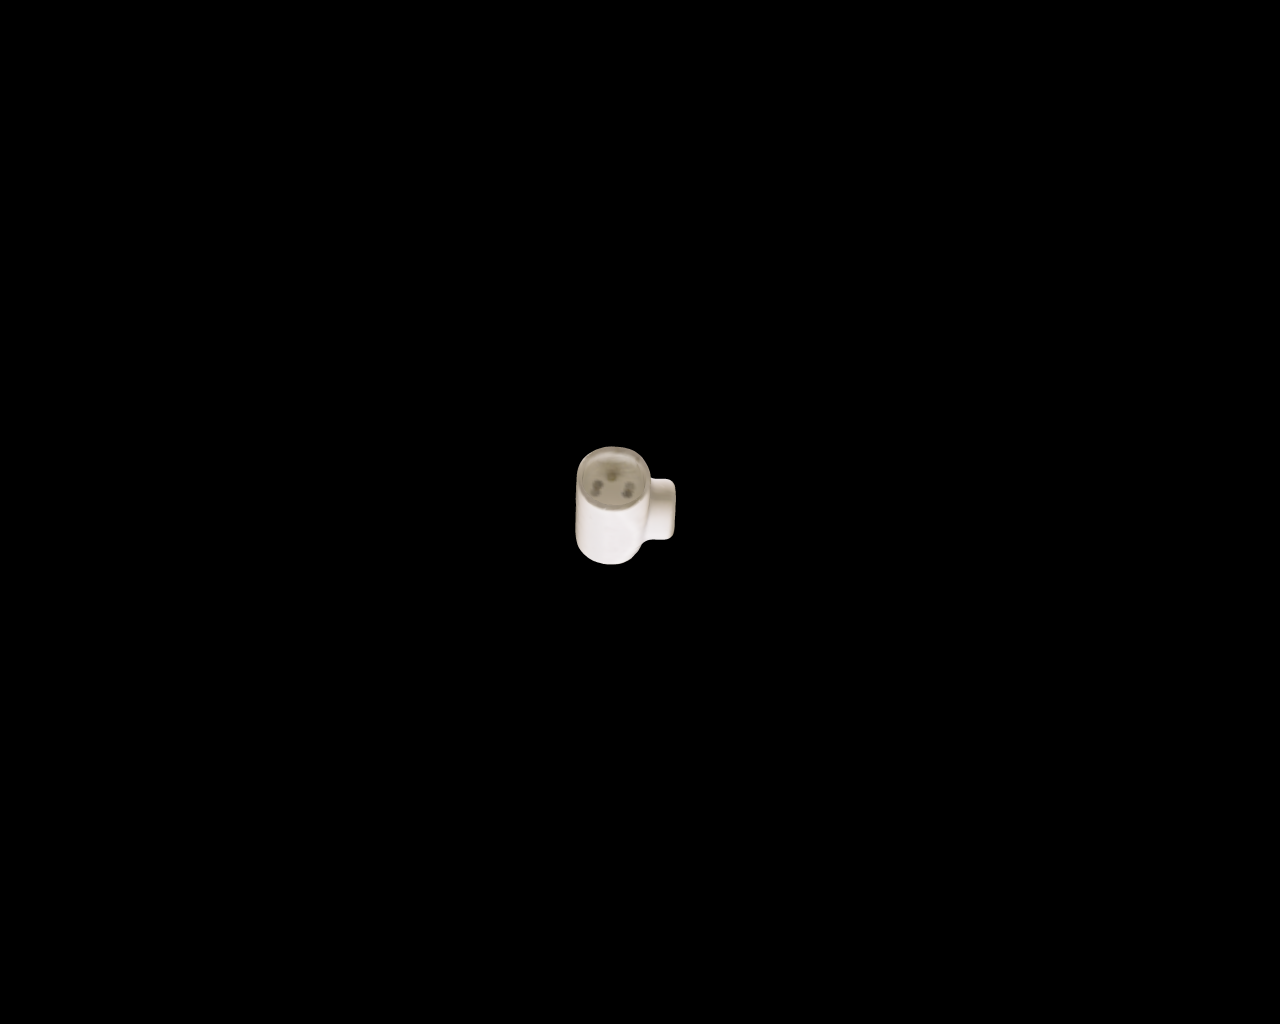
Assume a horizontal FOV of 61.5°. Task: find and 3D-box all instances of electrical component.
[{"bbox_3d":[0.001,-0.003,0.650,0.079,0.044,0.077,2,-27,-3],"label":"electrical component"}]
